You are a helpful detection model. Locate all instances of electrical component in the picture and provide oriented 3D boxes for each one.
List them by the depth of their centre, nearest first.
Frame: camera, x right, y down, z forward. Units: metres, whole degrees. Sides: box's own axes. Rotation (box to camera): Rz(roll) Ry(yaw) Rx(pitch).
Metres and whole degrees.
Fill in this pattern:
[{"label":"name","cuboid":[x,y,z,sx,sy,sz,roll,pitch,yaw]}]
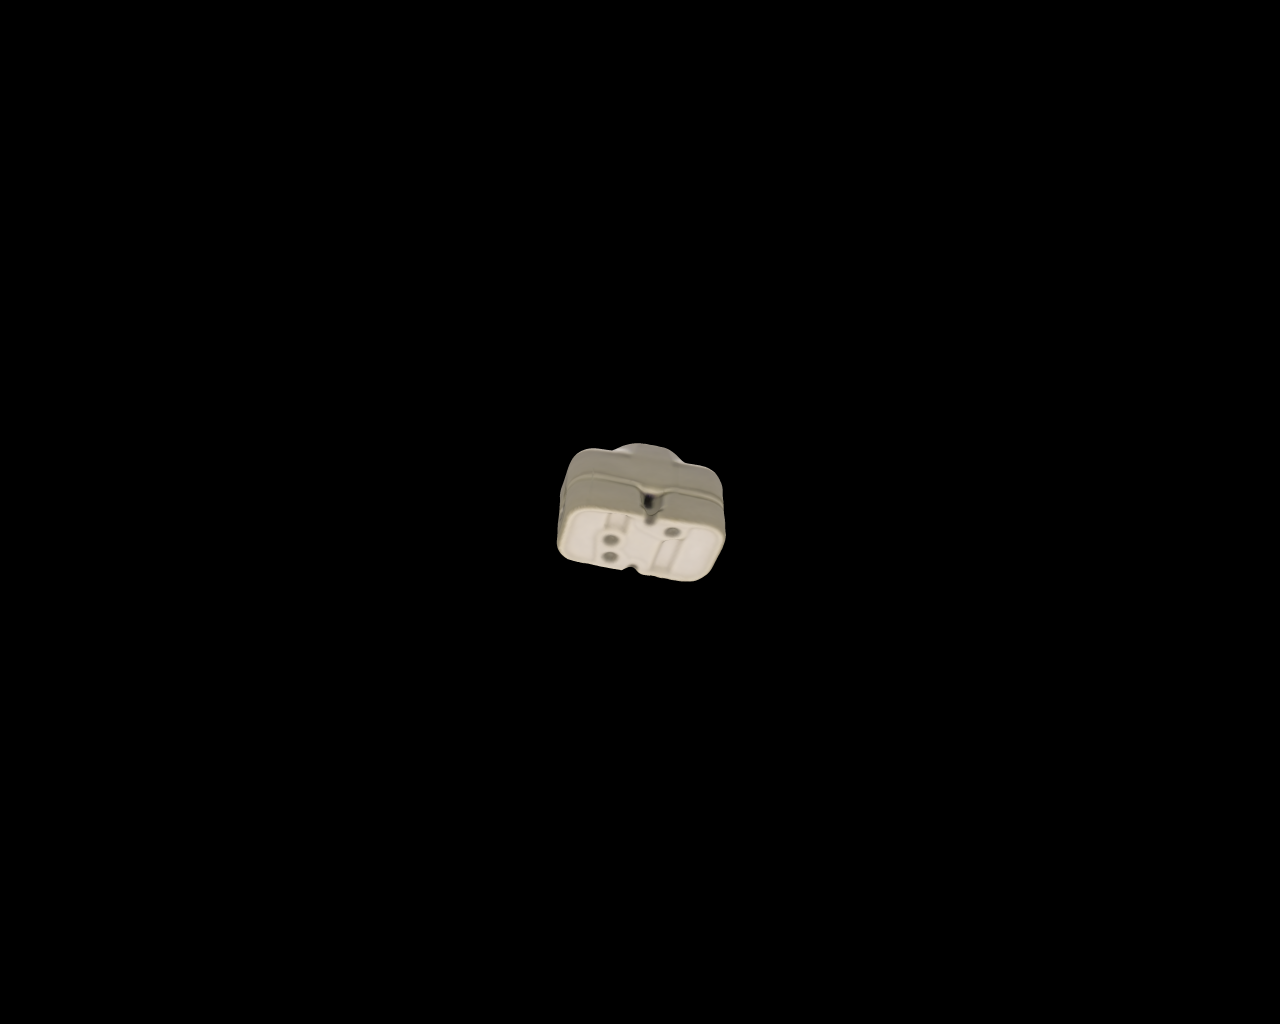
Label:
[{"label":"electrical component","cuboid":[0.001,-0.003,0.650,0.095,0.059,0.053,10,-43,-11]}]
